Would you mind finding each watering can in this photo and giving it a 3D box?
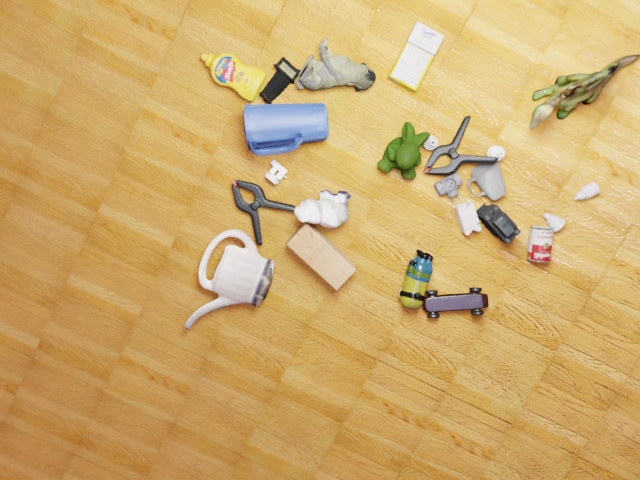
[{"bbox_3d":[-0.271,0.141,1.578,0.224,0.105,0.345,21,98,-4],"label":"watering can"}]

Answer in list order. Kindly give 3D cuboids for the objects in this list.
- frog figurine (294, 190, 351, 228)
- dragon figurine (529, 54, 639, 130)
[{"bbox_3d":[0.005,-0.076,1.516,0.138,0.162,0.120,26,135,28],"label":"frog figurine"},{"bbox_3d":[0.749,-0.432,1.430,0.409,0.244,0.122,-33,94,7],"label":"dragon figurine"}]
